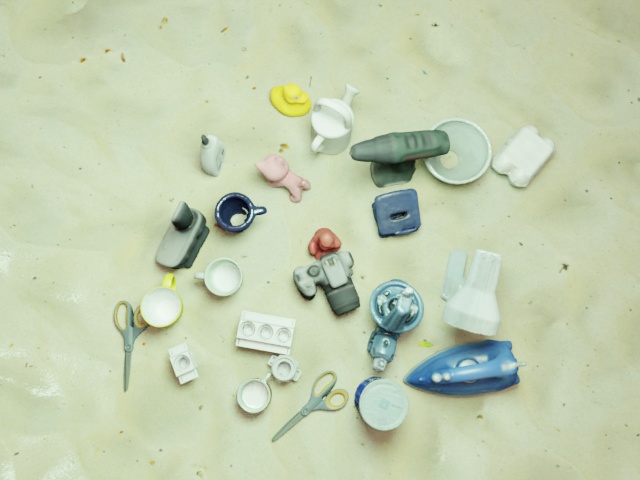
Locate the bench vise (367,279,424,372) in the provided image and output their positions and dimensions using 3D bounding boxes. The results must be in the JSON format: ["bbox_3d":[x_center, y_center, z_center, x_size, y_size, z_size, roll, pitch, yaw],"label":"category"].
[{"bbox_3d":[0.169,0.179,1.230,0.121,0.220,0.207,0,79,-1],"label":"bench vise"}]

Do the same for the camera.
[{"bbox_3d":[0.025,0.106,1.301,0.143,0.101,0.137,-22,80,-6],"label":"camera"}]

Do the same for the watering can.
[{"bbox_3d":[0.030,-0.284,1.328,0.101,0.194,0.173,10,79,1],"label":"watering can"}]

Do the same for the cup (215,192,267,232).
[{"bbox_3d":[-0.179,-0.057,1.329,0.118,0.095,0.092,-6,79,-3],"label":"cup"}]

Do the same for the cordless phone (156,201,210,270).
[{"bbox_3d":[-0.319,-0.014,1.270,0.094,0.185,0.148,20,79,3],"label":"cordless phone"}]

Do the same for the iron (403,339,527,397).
[{"bbox_3d":[0.318,0.290,1.253,0.258,0.141,0.118,-10,79,-4],"label":"iron"}]

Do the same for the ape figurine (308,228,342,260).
[{"bbox_3d":[0.012,0.005,1.324,0.078,0.092,0.076,7,79,0],"label":"ape figurine"}]

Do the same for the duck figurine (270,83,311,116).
[{"bbox_3d":[-0.072,-0.352,1.393,0.104,0.086,0.077,21,79,3],"label":"duck figurine"}]

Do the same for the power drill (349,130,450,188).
[{"bbox_3d":[0.172,-0.188,1.307,0.229,0.208,0.075,-13,79,-4],"label":"power drill"}]

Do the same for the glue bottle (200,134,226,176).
[{"bbox_3d":[-0.252,-0.207,1.316,0.037,0.173,0.078,17,79,2],"label":"glue bottle"}]

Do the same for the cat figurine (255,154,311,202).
[{"bbox_3d":[-0.085,-0.154,1.339,0.127,0.118,0.067,31,80,5],"label":"cat figurine"}]

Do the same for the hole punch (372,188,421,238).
[{"bbox_3d":[0.183,-0.062,1.342,0.108,0.091,0.101,-12,80,-4],"label":"hole punch"}]

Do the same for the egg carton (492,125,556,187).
[{"bbox_3d":[0.493,-0.205,1.390,0.107,0.069,0.150,40,81,6],"label":"egg carton"}]

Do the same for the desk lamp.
[{"bbox_3d":[0.332,0.108,1.252,0.118,0.213,0.203,14,79,1],"label":"desk lamp"}]

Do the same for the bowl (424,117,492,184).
[{"bbox_3d":[0.323,-0.206,1.383,0.167,0.075,0.167,0,79,-2],"label":"bowl"}]
